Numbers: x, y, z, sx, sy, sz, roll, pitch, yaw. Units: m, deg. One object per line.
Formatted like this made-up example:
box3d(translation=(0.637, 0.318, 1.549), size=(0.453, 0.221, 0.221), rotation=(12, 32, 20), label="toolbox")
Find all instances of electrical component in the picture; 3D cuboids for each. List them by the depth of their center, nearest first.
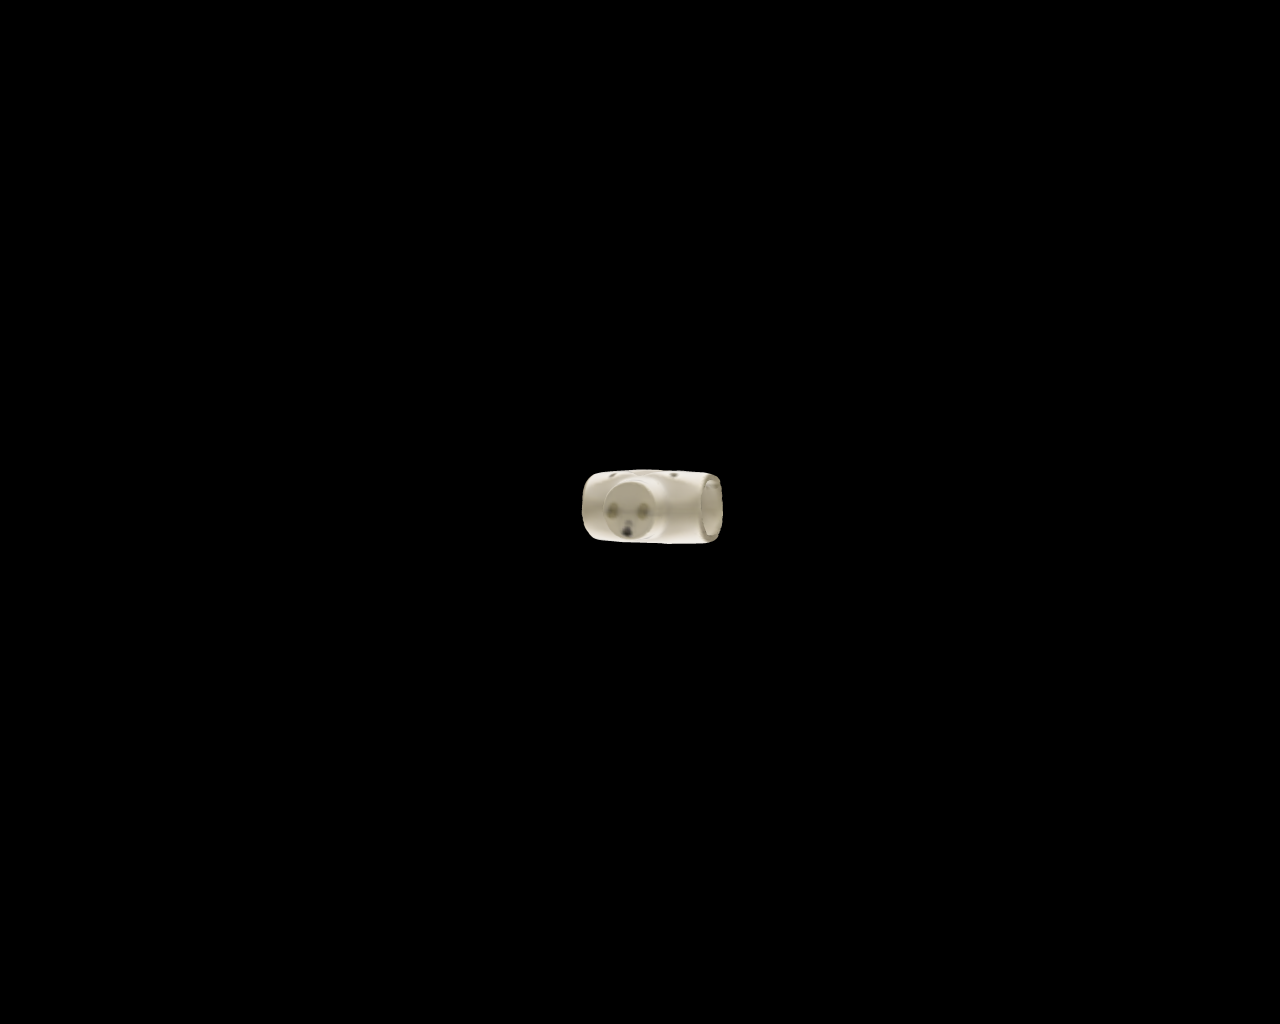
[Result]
box3d(translation=(0.001, -0.003, 0.650), size=(0.077, 0.043, 0.079), rotation=(2, 4, 24), label="electrical component")
